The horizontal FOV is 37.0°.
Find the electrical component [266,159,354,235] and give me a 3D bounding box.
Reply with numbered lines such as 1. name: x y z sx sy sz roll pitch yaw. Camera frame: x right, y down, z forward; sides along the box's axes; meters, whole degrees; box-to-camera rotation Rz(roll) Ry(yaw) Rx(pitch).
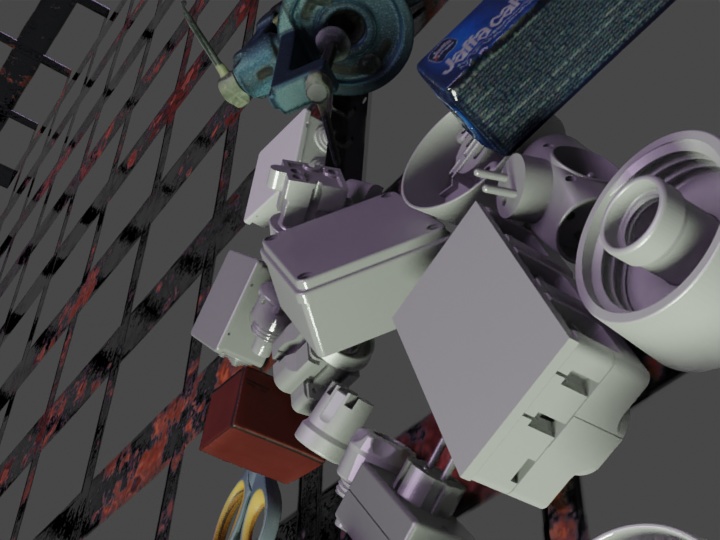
1. electrical component: -0.039 -0.045 0.783 0.048 0.066 0.055 -111 33 -58

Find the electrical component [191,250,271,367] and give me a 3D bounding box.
1. electrical component: -0.103 0.035 0.971 0.099 0.048 0.100 -65 24 -3

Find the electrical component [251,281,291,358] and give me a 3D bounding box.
1. electrical component: -0.072 0.044 0.907 0.062 0.048 0.048 -63 23 19

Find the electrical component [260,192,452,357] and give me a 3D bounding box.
1. electrical component: 0.000 0.000 0.725 0.109 0.056 0.109 -21 22 -12

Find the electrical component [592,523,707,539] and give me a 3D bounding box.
1. electrical component: 0.120 0.150 0.421 0.099 0.064 0.099 -29 44 32

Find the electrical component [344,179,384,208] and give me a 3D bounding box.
1. electrical component: -0.001 -0.019 0.817 0.089 0.050 0.056 -64 25 -1

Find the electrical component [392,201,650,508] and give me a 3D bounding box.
1. electrical component: 0.082 0.042 0.576 0.089 0.062 0.150 -55 25 18

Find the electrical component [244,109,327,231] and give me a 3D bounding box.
1. electrical component: -0.060 -0.087 1.004 0.100 0.048 0.099 -36 36 46

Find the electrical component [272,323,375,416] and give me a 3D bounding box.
1. electrical component: -0.026 0.059 0.781 0.057 0.058 0.078 -46 36 35

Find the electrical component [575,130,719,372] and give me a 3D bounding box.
1. electrical component: 0.148 -0.013 0.501 0.108 0.060 0.108 -45 30 35

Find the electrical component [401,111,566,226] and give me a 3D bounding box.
1. electrical component: 0.081 -0.070 0.687 0.099 0.064 0.099 -45 30 35

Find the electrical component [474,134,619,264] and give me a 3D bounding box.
1. electrical component: 0.102 -0.044 0.601 0.077 0.079 0.044 -106 30 -56

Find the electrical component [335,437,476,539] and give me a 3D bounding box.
1. electrical component: 0.034 0.130 0.603 0.075 0.047 0.083 -62 24 3

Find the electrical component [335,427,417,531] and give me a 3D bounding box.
1. electrical component: 0.005 0.132 0.664 0.062 0.043 0.043 -65 24 0

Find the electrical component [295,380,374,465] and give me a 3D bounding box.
1. electrical component: -0.017 0.105 0.741 0.046 0.040 0.040 -58 24 -1

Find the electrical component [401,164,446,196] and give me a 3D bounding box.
1. electrical component: 0.052 -0.060 0.761 0.062 0.043 0.043 -21 48 58
